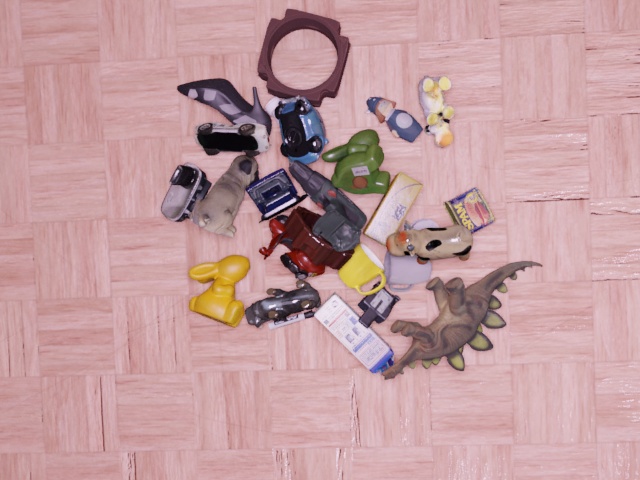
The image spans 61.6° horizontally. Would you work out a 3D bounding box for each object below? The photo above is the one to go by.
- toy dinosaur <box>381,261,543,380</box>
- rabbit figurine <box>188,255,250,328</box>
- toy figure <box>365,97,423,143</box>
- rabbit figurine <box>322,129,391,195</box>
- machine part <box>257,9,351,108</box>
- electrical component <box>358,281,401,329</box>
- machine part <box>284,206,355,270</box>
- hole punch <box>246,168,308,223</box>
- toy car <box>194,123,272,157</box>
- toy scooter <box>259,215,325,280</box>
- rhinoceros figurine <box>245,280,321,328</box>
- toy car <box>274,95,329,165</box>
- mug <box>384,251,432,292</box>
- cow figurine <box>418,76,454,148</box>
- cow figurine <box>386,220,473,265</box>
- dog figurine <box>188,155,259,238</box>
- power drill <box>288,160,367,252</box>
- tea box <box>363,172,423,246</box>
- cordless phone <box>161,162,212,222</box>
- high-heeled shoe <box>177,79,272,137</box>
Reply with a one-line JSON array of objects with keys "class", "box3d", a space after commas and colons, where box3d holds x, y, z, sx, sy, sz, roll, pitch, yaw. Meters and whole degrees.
[{"class": "toy dinosaur", "box3d": [0.332, 0.176, 1.270, 0.471, 0.105, 0.198, -43, 107, -4]}, {"class": "rabbit figurine", "box3d": [-0.238, 0.112, 1.321, 0.162, 0.121, 0.173, 22, 79, 12]}, {"class": "toy figure", "box3d": [0.178, -0.299, 1.301, 0.154, 0.057, 0.064, 38, 55, 3]}, {"class": "rabbit figurine", "box3d": [0.094, -0.188, 1.278, 0.159, 0.170, 0.121, -14, 133, 27]}, {"class": "machine part", "box3d": [-0.039, -0.436, 1.293, 0.201, 0.087, 0.201, 16, 94, 2]}, {"class": "electrical component", "box3d": [0.133, 0.165, 1.294, 0.075, 0.047, 0.119, 38, 65, 0]}, {"class": "machine part", "box3d": [-0.003, -0.004, 1.259, 0.179, 0.179, 0.056, 39, 109, 1]}, {"class": "hole punch", "box3d": [-0.108, -0.105, 1.290, 0.142, 0.116, 0.092, -32, 88, 0]}, {"class": "toy car", "box3d": [-0.214, -0.244, 1.295, 0.202, 0.056, 0.073, 6, 132, 23]}, {"class": "toy scooter", "box3d": [-0.073, 0.030, 1.285, 0.184, 0.135, 0.075, 47, 132, 4]}, {"class": "rhinoceros figurine", "box3d": [-0.094, 0.156, 1.302, 0.190, 0.112, 0.073, -19, 74, 9]}, {"class": "toy car", "box3d": [-0.038, -0.266, 1.287, 0.109, 0.103, 0.161, -5, 108, 35]}, {"class": "mug", "box3d": [0.212, 0.079, 1.300, 0.107, 0.081, 0.109, 2, 113, -2]}, {"class": "cow figurine", "box3d": [0.274, -0.307, 1.285, 0.068, 0.098, 0.167, -13, 109, -3]}, {"class": "cow figurine", "box3d": [0.247, 0.007, 1.211, 0.195, 0.127, 0.085, -4, 70, 3]}, {"class": "dog figurine", "box3d": [-0.221, -0.116, 1.274, 0.121, 0.172, 0.190, 25, 100, -9]}, {"class": "power drill", "box3d": [0.017, -0.073, 1.231, 0.232, 0.207, 0.086, 38, 105, -23]}, {"class": "tea box", "box3d": [0.172, -0.072, 1.286, 0.068, 0.098, 0.169, 31, 91, 1]}, {"class": "cordless phone", "box3d": [-0.333, -0.112, 1.269, 0.089, 0.184, 0.146, 30, 93, -3]}, {"class": "high-heeled shoe", "box3d": [-0.235, -0.316, 1.331, 0.249, 0.086, 0.145, 10, 124, 20]}]
